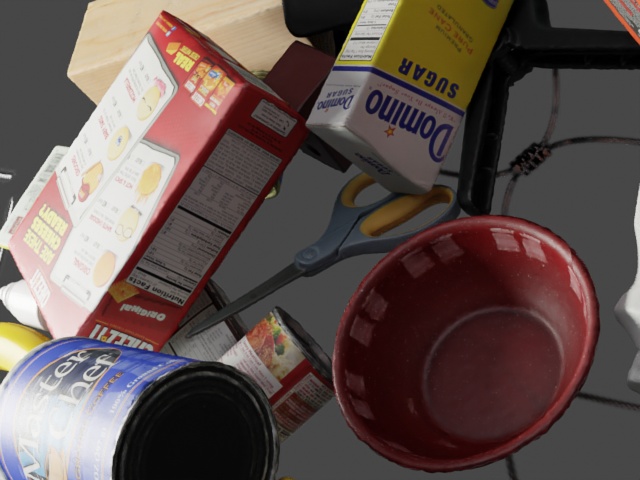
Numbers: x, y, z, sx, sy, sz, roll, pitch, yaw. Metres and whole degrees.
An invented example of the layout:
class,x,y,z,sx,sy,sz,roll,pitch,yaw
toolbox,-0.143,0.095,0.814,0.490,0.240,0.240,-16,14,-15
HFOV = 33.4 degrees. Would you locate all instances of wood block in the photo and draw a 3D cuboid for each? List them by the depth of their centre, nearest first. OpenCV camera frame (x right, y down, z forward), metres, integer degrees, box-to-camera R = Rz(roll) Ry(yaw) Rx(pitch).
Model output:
class,x,y,z,sx,sy,sz,roll,pitch,yaw
wood block,-0.092,-0.168,0.882,0.206,0.090,0.090,-12,53,27

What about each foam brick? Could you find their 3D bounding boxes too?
class,x,y,z,sx,sy,sz,roll,pitch,yaw
foam brick,0.000,-0.097,0.779,0.051,0.078,0.053,-51,46,-8

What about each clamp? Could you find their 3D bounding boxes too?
class,x,y,z,sx,sy,sz,roll,pitch,yaw
clamp,0.123,-0.118,0.740,0.164,0.036,0.210,-44,42,8

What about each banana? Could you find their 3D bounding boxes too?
class,x,y,z,sx,sy,sz,roll,pitch,yaw
banana,-0.233,0.102,0.829,0.198,0.037,0.069,7,83,39

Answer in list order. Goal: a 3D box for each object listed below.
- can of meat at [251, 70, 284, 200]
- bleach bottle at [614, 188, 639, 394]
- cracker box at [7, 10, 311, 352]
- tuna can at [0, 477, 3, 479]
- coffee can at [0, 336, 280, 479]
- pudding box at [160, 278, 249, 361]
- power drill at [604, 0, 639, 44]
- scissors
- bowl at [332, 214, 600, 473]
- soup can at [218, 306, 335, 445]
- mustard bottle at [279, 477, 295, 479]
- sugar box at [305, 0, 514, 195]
class,x,y,z,sx,sy,sz,roll,pitch,yaw
can of meat,-0.071,-0.076,0.828,0.102,0.057,0.084,-7,58,31
bleach bottle,0.220,-0.030,0.597,0.103,0.068,0.250,14,70,36
cracker box,-0.117,-0.034,0.742,0.214,0.072,0.164,-55,38,8
tuna can,-0.211,0.185,0.754,0.086,0.033,0.086,-18,52,23
coffee can,-0.105,0.110,0.588,0.141,0.102,0.102,2,60,49
pudding box,-0.101,0.090,0.745,0.113,0.039,0.090,-42,46,4
power drill,0.233,-0.190,0.574,0.187,0.057,0.184,-34,76,4
scissors,-0.005,0.001,0.719,0.201,0.016,0.096,-21,37,-4
bowl,0.090,0.067,0.621,0.162,0.055,0.162,-17,52,23
soup can,-0.043,0.101,0.677,0.102,0.068,0.069,-42,46,3
mustard bottle,-0.025,0.230,0.559,0.191,0.096,0.058,-60,18,-14
sugar box,0.066,-0.127,0.700,0.048,0.093,0.176,7,70,48
